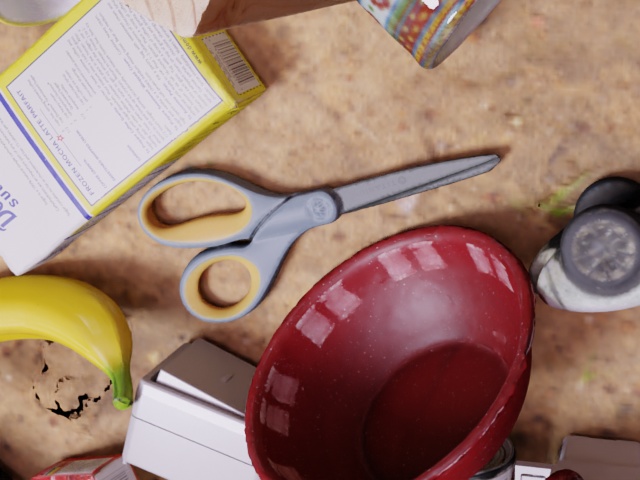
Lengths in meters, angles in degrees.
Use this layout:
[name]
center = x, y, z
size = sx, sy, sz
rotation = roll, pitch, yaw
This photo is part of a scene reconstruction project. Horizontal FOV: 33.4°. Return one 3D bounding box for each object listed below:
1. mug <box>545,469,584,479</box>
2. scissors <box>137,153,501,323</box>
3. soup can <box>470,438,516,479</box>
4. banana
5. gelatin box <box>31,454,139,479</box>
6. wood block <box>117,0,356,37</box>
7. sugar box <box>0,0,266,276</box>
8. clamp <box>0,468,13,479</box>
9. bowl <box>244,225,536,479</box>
[mug]
center = 0.126, 0.153, 0.462
size = 0.093, 0.081, 0.117
rotation = -28, 95, 23
[scissors]
center = -0.004, 0.001, 0.570
size = 0.202, 0.016, 0.096
rotation = 2, 107, 18
[soup can]
center = 0.068, 0.154, 0.561
size = 0.069, 0.068, 0.102
rotation = 5, 106, 17
[banana]
center = -0.178, 0.051, 0.618
size = 0.198, 0.069, 0.037
rotation = 2, 143, 31
[gelatin box]
center = -0.129, 0.175, 0.641
size = 0.073, 0.030, 0.089
rotation = -15, 100, 46
[wood block]
center = -0.029, -0.150, 0.431
size = 0.090, 0.205, 0.091
rotation = 32, 113, 8
[sugar box]
center = -0.125, -0.065, 0.577
size = 0.176, 0.048, 0.093
rotation = -33, 93, 28
[clamp]
center = -0.198, 0.191, 0.630
size = 0.164, 0.210, 0.036
rotation = 17, 118, -34
[bowl]
center = 0.042, 0.071, 0.520
size = 0.162, 0.162, 0.055
rotation = -26, 127, 23
